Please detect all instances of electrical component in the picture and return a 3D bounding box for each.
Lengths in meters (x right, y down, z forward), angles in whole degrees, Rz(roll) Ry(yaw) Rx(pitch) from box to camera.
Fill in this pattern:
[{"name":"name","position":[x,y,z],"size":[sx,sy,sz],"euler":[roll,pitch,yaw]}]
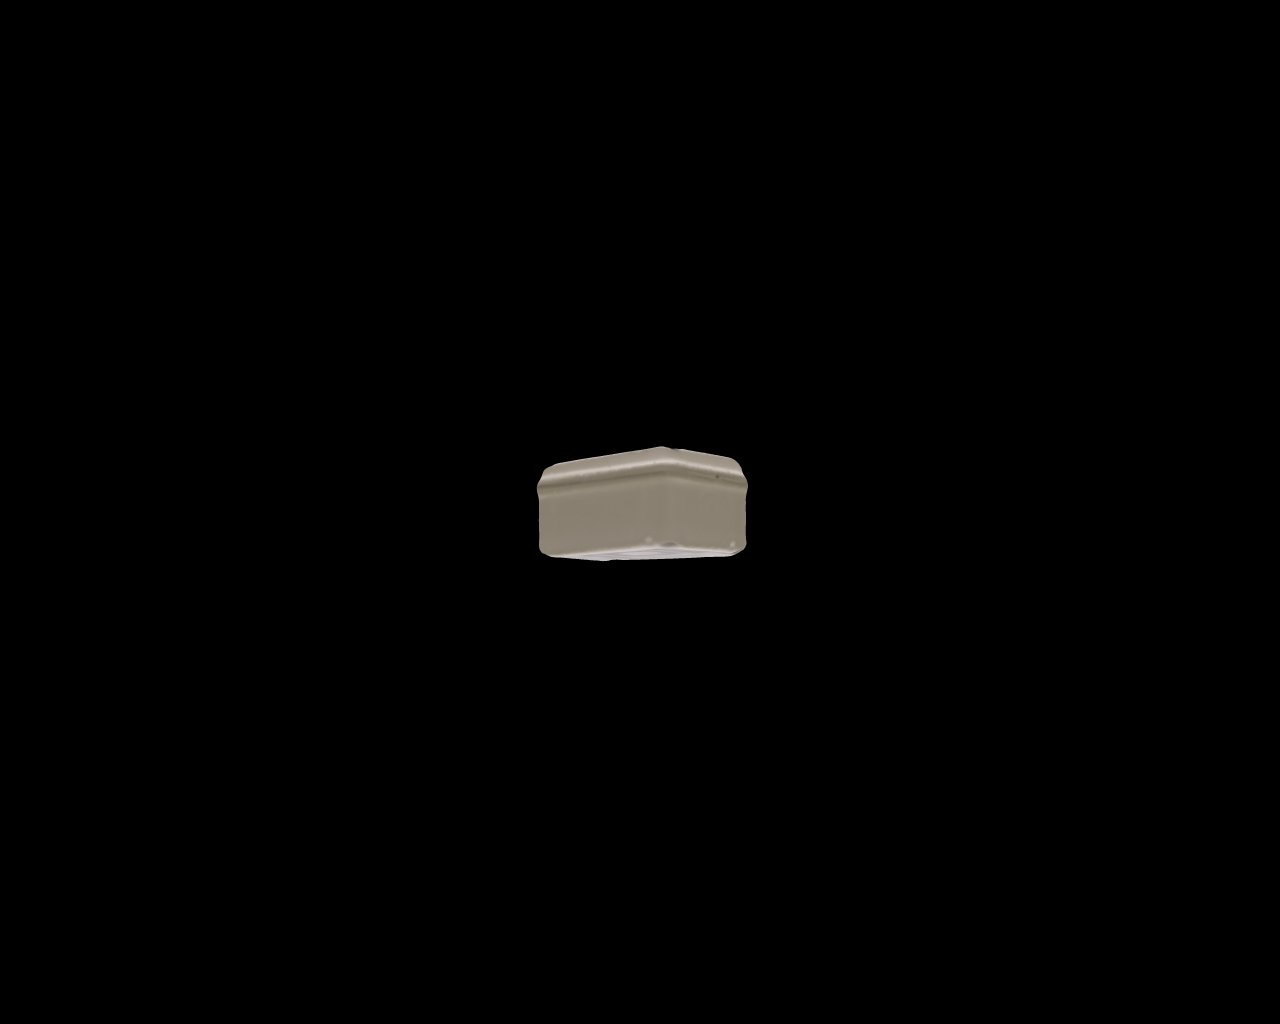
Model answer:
[{"name":"electrical component","position":[0.001,-0.003,0.650],"size":[0.113,0.057,0.078],"euler":[-5,-8,40]}]
